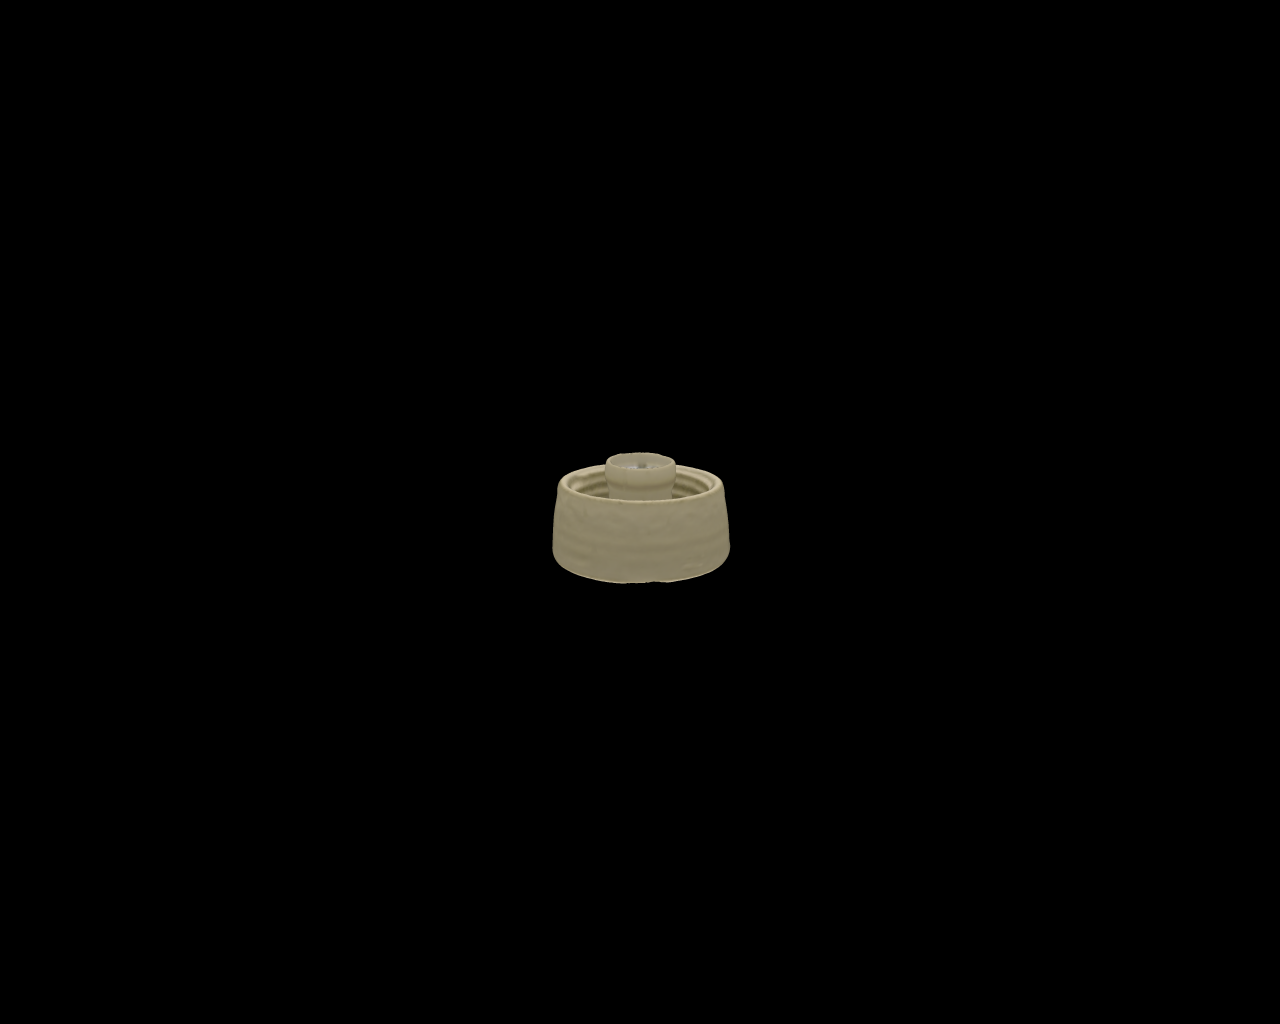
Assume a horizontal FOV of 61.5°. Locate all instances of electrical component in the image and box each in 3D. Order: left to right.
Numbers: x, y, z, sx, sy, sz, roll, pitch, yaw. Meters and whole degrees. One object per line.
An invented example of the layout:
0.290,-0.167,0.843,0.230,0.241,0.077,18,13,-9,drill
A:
0.001,-0.003,0.650,0.108,0.060,0.108,0,16,0,electrical component
